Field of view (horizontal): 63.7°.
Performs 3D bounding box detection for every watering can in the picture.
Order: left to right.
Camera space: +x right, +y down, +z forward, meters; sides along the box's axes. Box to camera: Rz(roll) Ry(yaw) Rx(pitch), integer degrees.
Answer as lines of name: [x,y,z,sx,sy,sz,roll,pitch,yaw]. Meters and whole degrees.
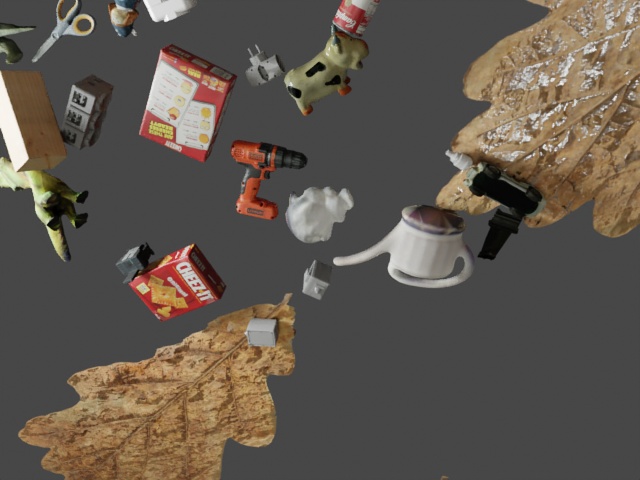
watering can: [0.216,0.016,1.270,0.348,0.106,0.219,10,121,1]

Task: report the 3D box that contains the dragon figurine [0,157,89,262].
dragon figurine: [-0.742,-0.120,1.346,0.243,0.124,0.401,36,132,7]

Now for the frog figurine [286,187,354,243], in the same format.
frog figurine: [0.004,-0.063,1.248,0.159,0.124,0.136,-6,101,25]
